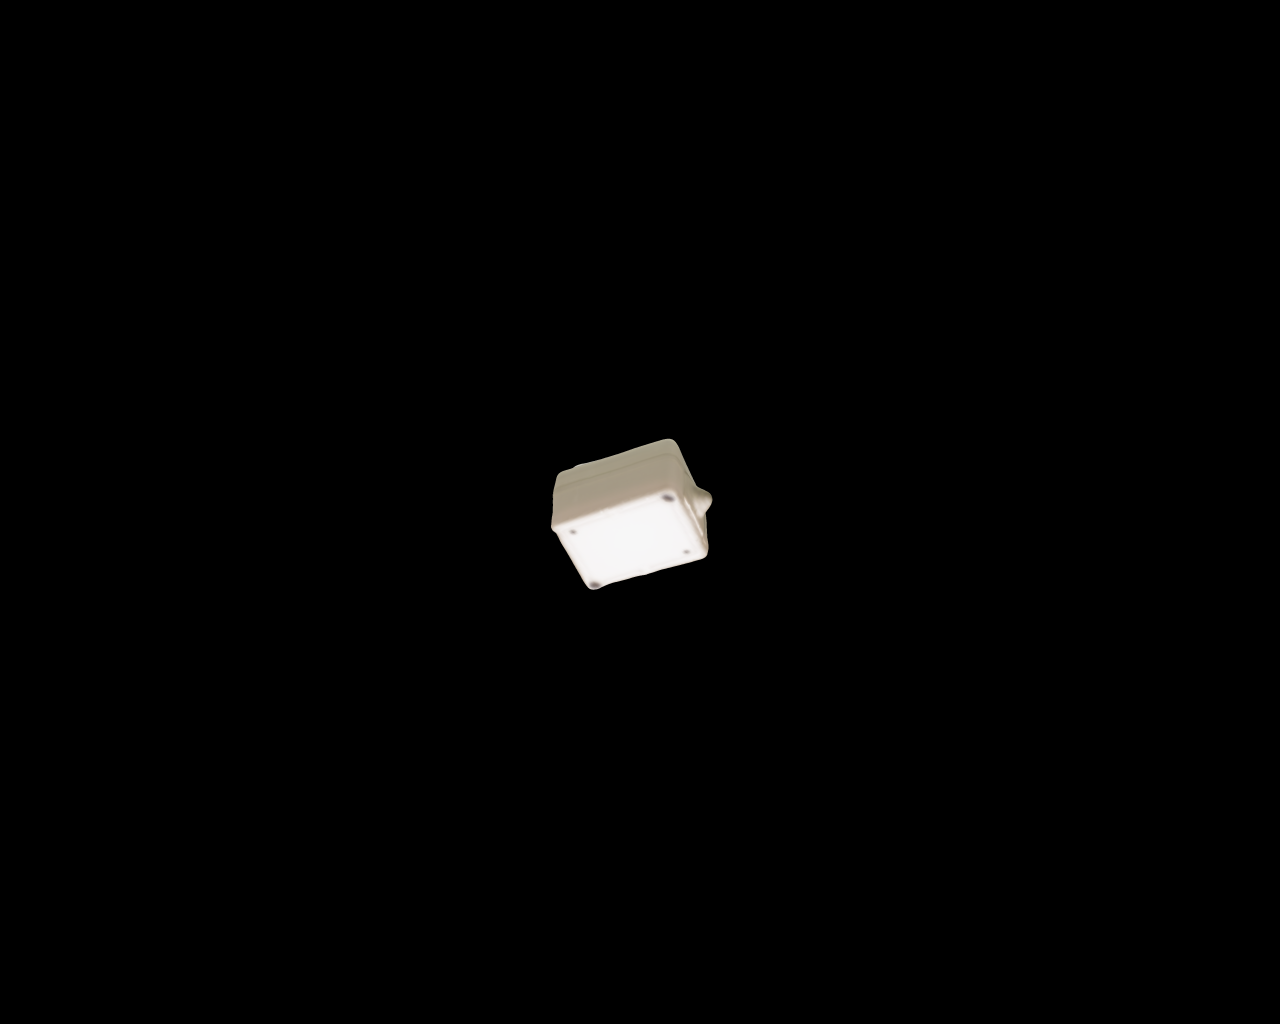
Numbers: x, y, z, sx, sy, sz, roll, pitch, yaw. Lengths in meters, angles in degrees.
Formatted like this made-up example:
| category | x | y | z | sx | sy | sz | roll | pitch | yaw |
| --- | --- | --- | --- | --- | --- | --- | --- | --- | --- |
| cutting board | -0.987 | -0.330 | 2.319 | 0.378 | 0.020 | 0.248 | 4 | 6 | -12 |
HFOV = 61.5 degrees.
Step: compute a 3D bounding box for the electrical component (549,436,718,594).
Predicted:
| category | x | y | z | sx | sy | sz | roll | pitch | yaw |
| --- | --- | --- | --- | --- | --- | --- | --- | --- | --- |
| electrical component | 0.001 | -0.003 | 0.650 | 0.096 | 0.061 | 0.061 | -17 | 39 | 14 |
